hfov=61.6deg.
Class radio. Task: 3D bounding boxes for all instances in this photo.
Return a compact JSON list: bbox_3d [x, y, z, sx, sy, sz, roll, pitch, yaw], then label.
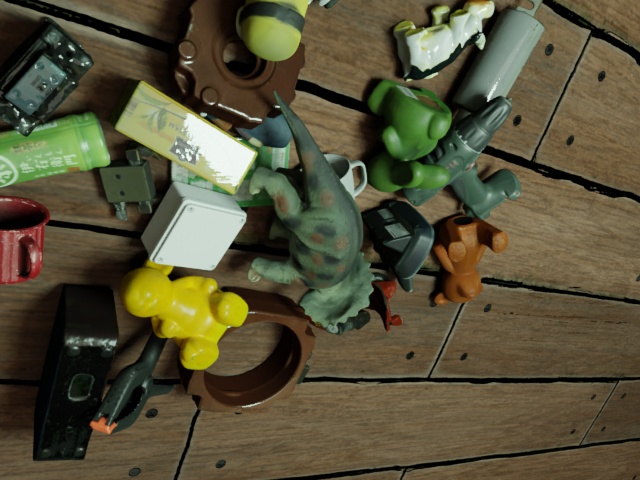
[{"bbox_3d":[-0.350,0.191,0.765,0.073,0.131,0.229,9,110,-30],"label":"radio"}]

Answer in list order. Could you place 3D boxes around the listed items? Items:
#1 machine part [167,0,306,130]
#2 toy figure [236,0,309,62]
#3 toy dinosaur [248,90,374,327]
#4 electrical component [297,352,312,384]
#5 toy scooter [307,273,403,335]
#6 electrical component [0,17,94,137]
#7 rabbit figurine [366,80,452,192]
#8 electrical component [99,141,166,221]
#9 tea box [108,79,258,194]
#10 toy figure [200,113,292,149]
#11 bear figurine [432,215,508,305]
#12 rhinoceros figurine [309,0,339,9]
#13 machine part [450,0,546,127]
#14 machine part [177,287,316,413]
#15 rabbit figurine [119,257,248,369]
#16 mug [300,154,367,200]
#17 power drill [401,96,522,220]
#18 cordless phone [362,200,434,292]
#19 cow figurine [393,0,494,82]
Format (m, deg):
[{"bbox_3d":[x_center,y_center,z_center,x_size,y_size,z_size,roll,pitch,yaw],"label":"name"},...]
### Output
[{"bbox_3d":[-0.102,-0.232,0.687,0.179,0.056,0.179,-2,93,-29],"label":"machine part"},{"bbox_3d":[-0.042,-0.298,0.615,0.082,0.089,0.180,19,106,-15],"label":"toy figure"},{"bbox_3d":[0.001,-0.010,0.772,0.404,0.192,0.131,95,17,-53],"label":"toy dinosaur"},{"bbox_3d":[-0.046,0.228,0.989,0.021,0.063,0.094,15,116,-32],"label":"electrical component"},{"bbox_3d":[0.070,0.123,0.953,0.184,0.135,0.075,-17,124,-18],"label":"toy scooter"},{"bbox_3d":[-0.310,-0.180,0.589,0.115,0.134,0.058,-49,127,1],"label":"electrical component"},{"bbox_3d":[0.140,-0.142,0.856,0.121,0.159,0.170,-4,133,-38],"label":"rabbit figurine"},{"bbox_3d":[-0.251,-0.080,0.732,0.078,0.045,0.102,-7,119,7],"label":"electrical component"},{"bbox_3d":[-0.177,-0.133,0.695,0.169,0.098,0.068,30,91,-32],"label":"tea box"},{"bbox_3d":[-0.110,-0.173,0.748,0.154,0.064,0.058,18,143,-29],"label":"toy figure"},{"bbox_3d":[0.280,0.056,1.038,0.120,0.132,0.195,-8,115,-6],"label":"bear figurine"},{"bbox_3d":[-0.044,-0.364,0.672,0.190,0.073,0.112,20,103,-34],"label":"rhinoceros figurine"},{"bbox_3d":[0.294,-0.286,0.891,0.079,0.079,0.243,21,104,-35],"label":"machine part"},{"bbox_3d":[-0.125,0.188,0.914,0.201,0.087,0.200,13,109,-34],"label":"machine part"},{"bbox_3d":[-0.210,0.081,0.763,0.122,0.163,0.173,-50,140,5],"label":"rabbit figurine"},{"bbox_3d":[0.025,-0.078,0.863,0.109,0.081,0.107,-31,137,-18],"label":"mug"},{"bbox_3d":[0.268,-0.123,0.926,0.232,0.086,0.207,-39,144,26],"label":"power drill"},{"bbox_3d":[0.147,0.036,0.939,0.089,0.147,0.184,-21,122,-7],"label":"cordless phone"},{"bbox_3d":[0.199,-0.309,0.834,0.167,0.068,0.098,-25,130,-10],"label":"cow figurine"}]
